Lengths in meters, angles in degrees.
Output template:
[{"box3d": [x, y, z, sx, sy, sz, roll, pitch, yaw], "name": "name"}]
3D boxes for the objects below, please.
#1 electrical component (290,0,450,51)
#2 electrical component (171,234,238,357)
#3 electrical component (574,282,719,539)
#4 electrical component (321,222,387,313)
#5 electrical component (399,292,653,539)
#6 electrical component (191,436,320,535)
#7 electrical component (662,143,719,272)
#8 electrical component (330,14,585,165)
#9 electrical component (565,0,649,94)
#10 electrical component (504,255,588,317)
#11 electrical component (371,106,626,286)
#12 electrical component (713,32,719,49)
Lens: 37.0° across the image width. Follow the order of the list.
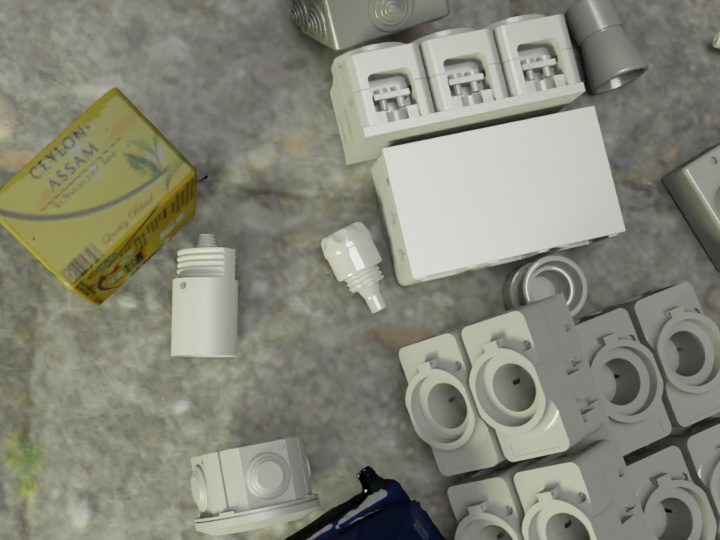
[{"box3d": [0.004, -0.187, 0.725, 0.100, 0.099, 0.048, -20, 116, -12], "name": "electrical component"}, {"box3d": [-0.103, 0.017, 0.714, 0.043, 0.043, 0.081, 1, 84, -8], "name": "electrical component"}, {"box3d": [0.205, 0.113, 0.732, 0.105, 0.060, 0.186, -19, 87, -19], "name": "electrical component"}, {"box3d": [0.000, 0.000, 0.735, 0.035, 0.035, 0.061, -26, 91, -10], "name": "electrical component"}, {"box3d": [0.105, 0.122, 0.694, 0.060, 0.105, 0.186, -16, 85, -49], "name": "electrical component"}, {"box3d": [-0.069, 0.138, 0.688, 0.080, 0.080, 0.051, -10, 81, -9], "name": "electrical component"}, {"box3d": [0.268, -0.048, 0.759, 0.047, 0.076, 0.083, -31, 89, -10], "name": "electrical component"}, {"box3d": [0.061, -0.125, 0.729, 0.150, 0.089, 0.061, -13, 86, -10], "name": "electrical component"}, {"box3d": [0.175, -0.166, 0.776, 0.044, 0.044, 0.065, -21, 83, -10], "name": "electrical component"}, {"box3d": [0.127, 0.015, 0.742, 0.045, 0.055, 0.045, 1, 84, -8], "name": "electrical component"}, {"box3d": [0.092, -0.049, 0.740, 0.150, 0.062, 0.089, -12, 86, -9], "name": "electrical component"}, {"box3d": [0.292, -0.164, 0.796, 0.061, 0.035, 0.035, 12, 82, -5], "name": "electrical component"}]
